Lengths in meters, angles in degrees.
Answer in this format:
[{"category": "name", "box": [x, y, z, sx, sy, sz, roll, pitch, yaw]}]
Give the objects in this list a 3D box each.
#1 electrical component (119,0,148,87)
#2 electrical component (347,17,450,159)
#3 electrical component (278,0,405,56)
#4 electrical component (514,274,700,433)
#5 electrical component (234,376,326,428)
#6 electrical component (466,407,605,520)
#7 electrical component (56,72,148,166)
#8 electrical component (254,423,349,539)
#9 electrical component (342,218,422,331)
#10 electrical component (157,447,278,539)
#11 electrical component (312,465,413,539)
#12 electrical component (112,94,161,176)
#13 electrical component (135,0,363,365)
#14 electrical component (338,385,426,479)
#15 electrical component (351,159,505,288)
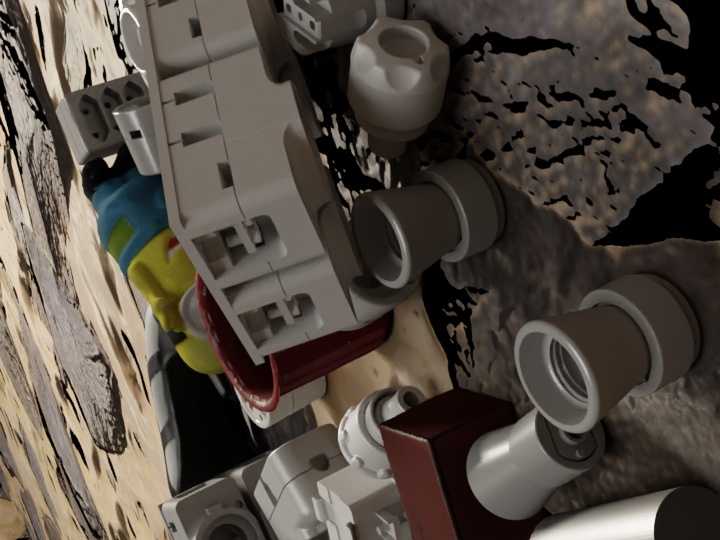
[{"category": "electrical component", "box": [-0.106, -0.143, 0.636, 0.108, 0.060, 0.108, 44, 146, 40]}, {"category": "electrical component", "box": [0.016, -0.077, 0.478, 0.043, 0.043, 0.062, 51, 152, 29]}, {"category": "electrical component", "box": [-0.009, -0.120, 0.486, 0.040, 0.046, 0.040, 44, 146, 40]}, {"category": "electrical component", "box": [0.093, 0.030, 0.403, 0.045, 0.055, 0.045, 43, 146, 40]}, {"category": "electrical component", "box": [-0.055, 0.073, 0.731, 0.055, 0.047, 0.055, 43, 146, 40]}, {"category": "electrical component", "box": [0.081, 0.083, 0.487, 0.044, 0.044, 0.065, 59, 149, 15]}, {"category": "electrical component", "box": [-0.194, -0.111, 0.825, 0.077, 0.066, 0.047, -22, 91, 64]}, {"category": "electrical component", "box": [-0.033, 0.157, 0.749, 0.059, 0.054, 0.095, 57, 153, 21]}, {"category": "electrical component", "box": [0.000, 0.000, 0.559, 0.047, 0.055, 0.055, -30, 84, 61]}, {"category": "electrical component", "box": [-0.062, 0.240, 0.814, 0.186, 0.105, 0.060, 66, 154, 2]}, {"category": "electrical component", "box": [0.018, 0.173, 0.657, 0.079, 0.063, 0.121, 25, 132, 55]}, {"category": "electrical component", "box": [-0.136, -0.096, 0.741, 0.055, 0.055, 0.047, 18, 130, 58]}, {"category": "electrical component", "box": [-0.053, -0.066, 0.512, 0.105, 0.060, 0.186, 67, -175, -51]}, {"category": "electrical component", "box": [0.018, 0.086, 0.608, 0.048, 0.048, 0.062, 57, 146, 19]}, {"category": "electrical component", "box": [0.030, -0.022, 0.480, 0.045, 0.055, 0.045, 43, 146, 40]}]
